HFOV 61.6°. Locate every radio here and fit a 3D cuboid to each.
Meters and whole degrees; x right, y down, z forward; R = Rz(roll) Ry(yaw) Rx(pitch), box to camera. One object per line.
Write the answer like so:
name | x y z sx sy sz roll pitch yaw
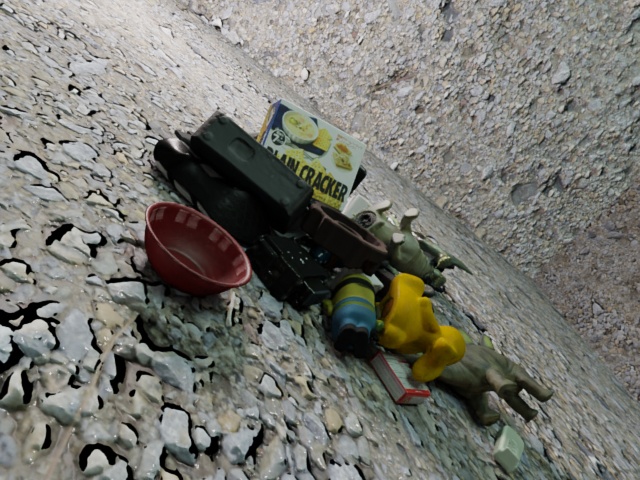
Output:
radio | -0.124 -0.117 0.951 0.229 0.073 0.131 38 -19 -1

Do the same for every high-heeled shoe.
high-heeled shoe | -0.190 -0.075 0.935 0.248 0.086 0.145 52 -20 -25

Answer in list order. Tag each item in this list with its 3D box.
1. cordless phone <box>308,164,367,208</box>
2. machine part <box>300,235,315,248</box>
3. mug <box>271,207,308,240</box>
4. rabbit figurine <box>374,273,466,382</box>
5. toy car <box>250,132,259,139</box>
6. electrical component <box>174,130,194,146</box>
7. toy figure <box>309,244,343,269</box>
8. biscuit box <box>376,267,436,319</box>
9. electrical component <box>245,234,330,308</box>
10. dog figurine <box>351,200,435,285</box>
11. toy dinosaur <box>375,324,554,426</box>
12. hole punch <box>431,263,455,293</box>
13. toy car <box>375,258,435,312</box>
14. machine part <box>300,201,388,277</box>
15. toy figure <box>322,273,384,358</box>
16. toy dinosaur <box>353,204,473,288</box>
cordless phone | 0.004 -0.125 1.215 0.147 0.184 0.088 44 12 10
machine part | -0.002 -0.004 1.160 0.138 0.039 0.084 23 17 -40
mug | -0.076 -0.059 1.083 0.109 0.081 0.107 33 9 -20
rabbit figurine | 0.181 0.157 0.906 0.173 0.122 0.162 32 17 -17
toy car | -0.137 -0.175 1.144 0.161 0.103 0.109 39 -6 -9
electrical component | -0.242 -0.172 1.047 0.075 0.047 0.119 48 19 24
toy figure | 0.020 0.032 1.079 0.058 0.064 0.154 10 4 33
biscuit box | 0.155 0.119 1.151 0.203 0.059 0.062 48 18 23
electrical component | -0.047 0.053 0.893 0.134 0.058 0.115 47 20 19
dog figurine | 0.156 0.022 1.178 0.173 0.121 0.190 23 -29 38
toy dinosaur | 0.298 0.258 1.055 0.471 0.105 0.199 20 18 -37
hole punch | 0.302 0.087 1.530 0.142 0.092 0.116 24 -5 -36
toy car | 0.151 0.102 1.065 0.053 0.089 0.202 3 19 -34
machine part | 0.043 -0.005 0.991 0.179 0.056 0.179 32 12 -8
toy figure | 0.059 0.121 0.892 0.082 0.089 0.180 43 14 -11
toy dinosaur | 0.226 0.022 1.378 0.404 0.131 0.192 14 36 -46
